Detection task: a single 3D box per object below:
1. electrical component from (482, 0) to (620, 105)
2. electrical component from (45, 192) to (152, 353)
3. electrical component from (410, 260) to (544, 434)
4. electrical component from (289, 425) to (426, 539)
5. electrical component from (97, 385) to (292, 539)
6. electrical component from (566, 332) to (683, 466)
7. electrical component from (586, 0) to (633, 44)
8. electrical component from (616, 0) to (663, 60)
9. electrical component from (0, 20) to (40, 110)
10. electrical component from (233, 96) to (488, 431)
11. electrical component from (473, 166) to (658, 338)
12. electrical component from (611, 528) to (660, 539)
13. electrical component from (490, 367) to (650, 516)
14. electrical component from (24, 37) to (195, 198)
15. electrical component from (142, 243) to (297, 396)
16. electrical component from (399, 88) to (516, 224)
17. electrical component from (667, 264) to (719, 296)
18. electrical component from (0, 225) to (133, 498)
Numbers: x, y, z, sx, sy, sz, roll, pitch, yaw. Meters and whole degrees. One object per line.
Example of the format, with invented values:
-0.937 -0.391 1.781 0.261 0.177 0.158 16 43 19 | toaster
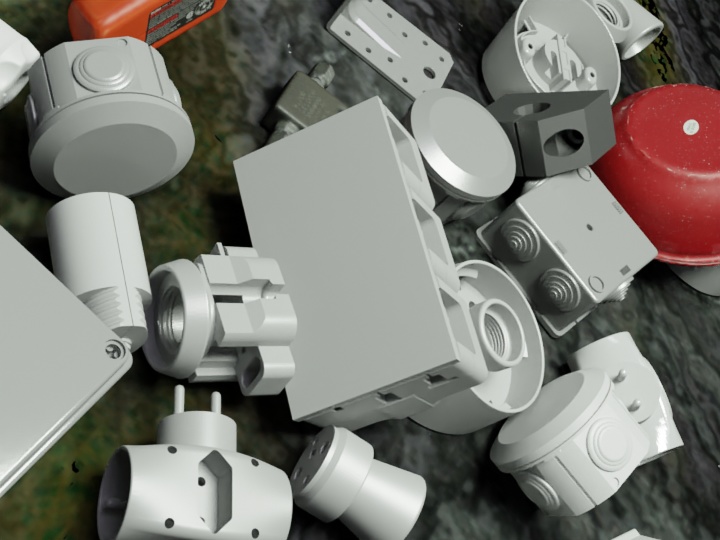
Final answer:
0.141 -0.148 0.787 0.099 0.064 0.099 18 53 -26 | electrical component
-0.122 0.009 0.512 0.043 0.043 0.081 2 62 -35 | electrical component
0.058 0.044 0.622 0.099 0.064 0.099 23 56 -39 | electrical component
-0.002 0.108 0.533 0.055 0.045 0.045 34 48 -13 | electrical component
-0.075 0.090 0.493 0.077 0.043 0.079 15 55 -28 | electrical component
0.162 0.077 0.654 0.044 0.079 0.077 -23 72 3 | electrical component
0.180 -0.189 0.849 0.048 0.055 0.066 -33 84 -44 | electrical component
0.217 -0.215 0.903 0.044 0.044 0.065 -23 73 -43 | electrical component
-0.196 -0.111 0.536 0.062 0.043 0.043 38 47 -8 | electrical component
0.000 0.000 0.567 0.062 0.089 0.150 37 35 -61 | electrical component
0.138 -0.017 0.712 0.100 0.048 0.099 -31 80 -41 | electrical component
0.126 0.186 0.557 0.121 0.079 0.063 -10 98 -40 | electrical component
0.117 0.096 0.604 0.051 0.080 0.080 50 46 -5 | electrical component
-0.127 -0.074 0.537 0.080 0.080 0.051 1 56 -35 | electrical component
-0.072 0.024 0.528 0.057 0.058 0.078 3 52 -35 | electrical component
0.055 -0.071 0.685 0.080 0.051 0.080 18 53 -26 | electrical component
0.272 -0.031 0.824 0.099 0.064 0.099 25 52 -38 | electrical component
-0.172 0.041 0.446 0.109 0.056 0.108 44 46 -4 | electrical component
